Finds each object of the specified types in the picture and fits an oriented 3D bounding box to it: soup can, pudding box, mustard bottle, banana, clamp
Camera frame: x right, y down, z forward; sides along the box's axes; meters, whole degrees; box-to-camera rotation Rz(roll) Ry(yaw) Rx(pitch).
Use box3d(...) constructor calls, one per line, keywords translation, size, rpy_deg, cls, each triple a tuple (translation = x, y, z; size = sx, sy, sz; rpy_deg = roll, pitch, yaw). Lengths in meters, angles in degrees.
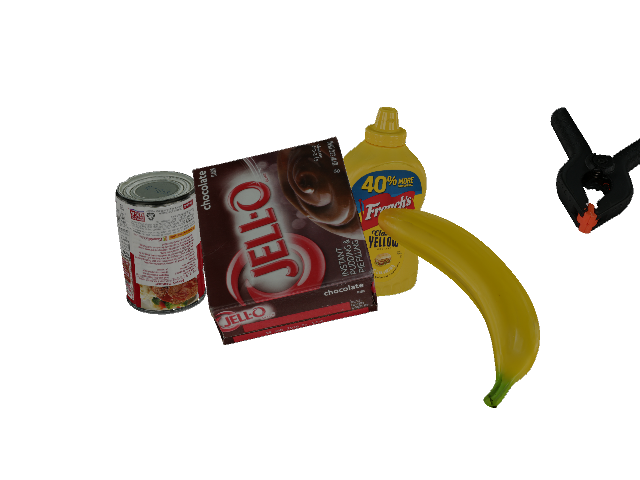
box3d(translation=(-0.133, 0.001, 0.891), size=(0.068, 0.102, 0.068), rpy_deg=(-1, 25, 0), cls="soup can")
box3d(translation=(-0.022, -0.002, 0.609), size=(0.090, 0.113, 0.039), rpy_deg=(-13, -43, -1), cls="pudding box")
box3d(translation=(0.059, -0.040, 1.078), size=(0.096, 0.192, 0.058), rpy_deg=(-2, 22, -19), cls="mustard bottle")
box3d(translation=(0.113, 0.034, 0.808), size=(0.069, 0.037, 0.198), rpy_deg=(-15, 48, -16), cls="banana")
box3d(translation=(0.286, -0.080, 1.136), size=(0.120, 0.039, 0.171), rpy_deg=(18, 46, 20), cls="clamp")
